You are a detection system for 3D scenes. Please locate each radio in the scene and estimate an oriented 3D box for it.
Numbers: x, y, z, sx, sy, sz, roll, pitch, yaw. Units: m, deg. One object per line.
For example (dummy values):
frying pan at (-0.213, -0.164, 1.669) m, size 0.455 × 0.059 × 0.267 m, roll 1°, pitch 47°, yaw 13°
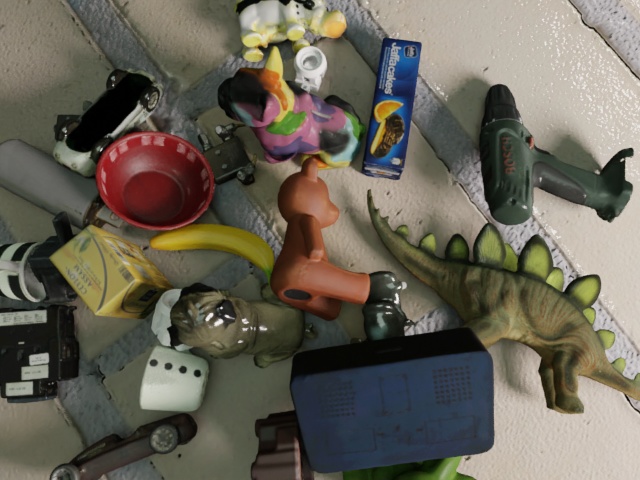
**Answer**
radio at (0.086, 0.190, 0.637) m, size 0.230 × 0.073 × 0.131 m, roll -8°, pitch 101°, yaw 3°

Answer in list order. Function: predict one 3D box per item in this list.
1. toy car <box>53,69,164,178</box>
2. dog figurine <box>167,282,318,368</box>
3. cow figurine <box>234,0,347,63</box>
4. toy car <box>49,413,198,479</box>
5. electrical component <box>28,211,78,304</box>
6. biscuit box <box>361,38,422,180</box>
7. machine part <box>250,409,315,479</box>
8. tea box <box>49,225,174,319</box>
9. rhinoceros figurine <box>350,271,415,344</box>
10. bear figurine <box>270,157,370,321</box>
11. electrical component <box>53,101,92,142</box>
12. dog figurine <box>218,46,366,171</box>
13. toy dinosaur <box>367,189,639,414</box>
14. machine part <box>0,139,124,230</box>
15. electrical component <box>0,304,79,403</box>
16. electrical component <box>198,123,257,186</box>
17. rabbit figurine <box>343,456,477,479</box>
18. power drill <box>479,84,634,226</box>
toy car at (-0.312, -0.180, 0.800) m, size 0.073 × 0.056 × 0.202 m, roll 27°, pitch 62°, yaw 3°
dog figurine at (-0.091, 0.110, 0.693) m, size 0.172 × 0.190 × 0.121 m, roll -7°, pitch 80°, yaw -1°
cow figurine at (-0.047, -0.343, 0.834) m, size 0.167 × 0.068 × 0.098 m, roll -11°, pitch 74°, yaw -1°
toy car at (-0.263, 0.282, 0.720) m, size 0.202 × 0.089 × 0.053 m, roll -21°, pitch 81°, yaw 0°
electrical component at (-0.365, 0.022, 0.749) m, size 0.048 × 0.075 × 0.119 m, roll -5°, pitch 120°, yaw 1°
biscuit box at (0.107, -0.196, 0.805) m, size 0.063 × 0.059 × 0.202 m, roll 9°, pitch 80°, yaw 3°
machine part at (-0.041, 0.300, 0.672) m, size 0.056 × 0.179 × 0.179 m, roll -7°, pitch 80°, yaw 4°
tea box at (-0.269, 0.048, 0.719) m, size 0.068 × 0.169 × 0.098 m, roll -41°, pitch 80°, yaw -7°
rhinoceros figurine at (0.096, 0.137, 0.727) m, size 0.073 × 0.112 × 0.190 m, roll -10°, pitch 93°, yaw 28°
bear figurine at (-0.005, -0.004, 0.747) m, size 0.132 × 0.120 × 0.196 m, roll 21°, pitch 55°, yaw -20°
electrical component at (-0.380, -0.171, 0.834) m, size 0.063 × 0.021 × 0.094 m, roll 3°, pitch 81°, yaw 3°
dog figurine at (-0.032, -0.171, 0.726) m, size 0.192 × 0.219 × 0.108 m, roll 7°, pitch 84°, yaw 4°
toy dinosaur at (0.246, 0.087, 0.737) m, size 0.472 × 0.105 × 0.198 m, roll 28°, pitch 75°, yaw 7°
machine part at (-0.393, -0.079, 0.791) m, size 0.243 × 0.079 × 0.079 m, roll 28°, pitch 82°, yaw 5°
electrical component at (-0.409, 0.160, 0.761) m, size 0.115 × 0.058 × 0.134 m, roll -3°, pitch 81°, yaw 3°
electrical component at (-0.136, -0.128, 0.808) m, size 0.078 × 0.045 × 0.102 m, roll -19°, pitch 81°, yaw -3°
rabbit figurine at (0.119, 0.314, 0.661) m, size 0.159 × 0.170 × 0.121 m, roll -24°, pitch 81°, yaw -2°
power drill at (0.331, -0.117, 0.767) m, size 0.207 × 0.086 × 0.232 m, roll 17°, pitch 62°, yaw -3°
